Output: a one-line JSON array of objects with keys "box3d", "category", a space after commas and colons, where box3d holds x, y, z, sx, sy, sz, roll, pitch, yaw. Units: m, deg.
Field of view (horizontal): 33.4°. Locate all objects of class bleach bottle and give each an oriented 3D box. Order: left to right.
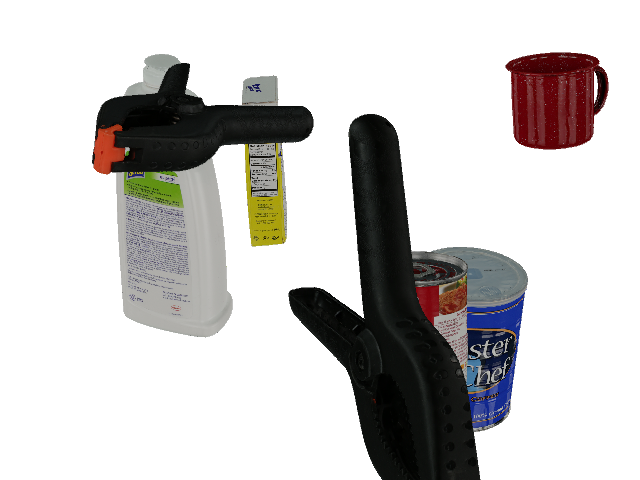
[{"box3d": [-0.128, -0.039, 0.932, 0.103, 0.251, 0.068, 11, 33, 12], "category": "bleach bottle"}]

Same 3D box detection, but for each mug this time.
[{"box3d": [0.249, -0.146, 1.101, 0.117, 0.081, 0.093, -17, 24, -26], "category": "mug"}]

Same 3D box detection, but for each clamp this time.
[{"box3d": [-0.098, -0.083, 0.710, 0.120, 0.039, 0.171, 22, 24, 32], "category": "clamp"}, {"box3d": [0.037, 0.050, 0.549, 0.036, 0.165, 0.210, -6, 47, -21], "category": "clamp"}]

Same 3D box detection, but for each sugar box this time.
[{"box3d": [-0.065, -0.091, 1.228, 0.048, 0.176, 0.093, -5, 26, 0], "category": "sugar box"}]

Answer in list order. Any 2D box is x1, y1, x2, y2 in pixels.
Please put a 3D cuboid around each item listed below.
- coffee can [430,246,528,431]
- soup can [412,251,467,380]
[{"box3d": [0.133, 0.091, 0.990, 0.103, 0.140, 0.103, 1, 27, -1], "category": "coffee can"}, {"box3d": [0.070, 0.066, 0.755, 0.068, 0.102, 0.068, -2, 17, 0], "category": "soup can"}]
